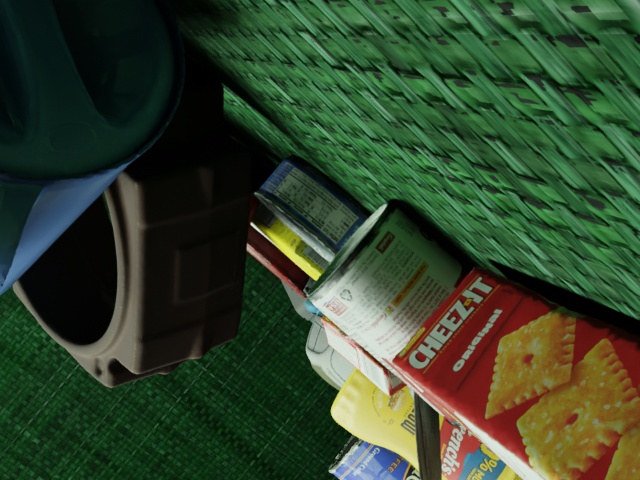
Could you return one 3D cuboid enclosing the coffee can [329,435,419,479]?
[{"bbox_3d":[0.093,0.204,0.919,0.140,0.103,0.103,39,176,4],"label":"coffee can"}]

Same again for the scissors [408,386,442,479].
[{"bbox_3d":[0.072,0.082,0.608,0.096,0.016,0.202,26,-147,-33],"label":"scissors"}]

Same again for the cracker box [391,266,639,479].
[{"bbox_3d":[0.141,0.101,0.426,0.164,0.072,0.214,43,176,-20],"label":"cracker box"}]

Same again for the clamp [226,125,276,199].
[{"bbox_3d":[-0.093,-0.081,0.772,0.120,0.039,0.172,43,175,-29],"label":"clamp"}]

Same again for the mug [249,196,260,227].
[{"bbox_3d":[-0.094,-0.010,0.787,0.093,0.081,0.117,23,-172,-16],"label":"mug"}]

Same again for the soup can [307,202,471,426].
[{"bbox_3d":[0.052,0.038,0.552,0.102,0.068,0.068,41,176,-3],"label":"soup can"}]

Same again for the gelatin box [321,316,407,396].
[{"bbox_3d":[0.054,0.069,0.797,0.089,0.073,0.030,36,148,51],"label":"gelatin box"}]

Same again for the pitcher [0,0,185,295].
[{"bbox_3d":[-0.172,-0.037,0.531,0.145,0.149,0.243,53,145,0],"label":"pitcher"}]

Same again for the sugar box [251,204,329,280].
[{"bbox_3d":[-0.005,0.001,0.822,0.093,0.048,0.176,42,174,-23],"label":"sugar box"}]

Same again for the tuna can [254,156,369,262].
[{"bbox_3d":[0.001,-0.015,0.680,0.086,0.034,0.086,40,176,3],"label":"tuna can"}]

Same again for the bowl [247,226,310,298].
[{"bbox_3d":[-0.057,-0.017,1.002,0.162,0.055,0.162,40,176,3],"label":"bowl"}]

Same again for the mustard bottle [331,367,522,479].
[{"bbox_3d":[0.109,0.152,0.832,0.192,0.096,0.058,34,-172,14],"label":"mustard bottle"}]
